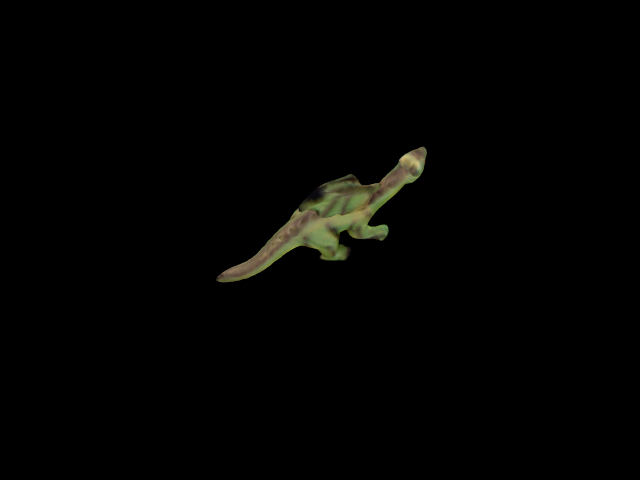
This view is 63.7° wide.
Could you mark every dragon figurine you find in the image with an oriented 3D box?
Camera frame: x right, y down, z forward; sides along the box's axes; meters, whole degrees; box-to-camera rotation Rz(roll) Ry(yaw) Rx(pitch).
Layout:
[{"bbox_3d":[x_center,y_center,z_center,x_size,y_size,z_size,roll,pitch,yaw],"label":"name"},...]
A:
[{"bbox_3d":[0.003,-0.043,0.850,0.412,0.124,0.238,-27,-19,-10],"label":"dragon figurine"}]
